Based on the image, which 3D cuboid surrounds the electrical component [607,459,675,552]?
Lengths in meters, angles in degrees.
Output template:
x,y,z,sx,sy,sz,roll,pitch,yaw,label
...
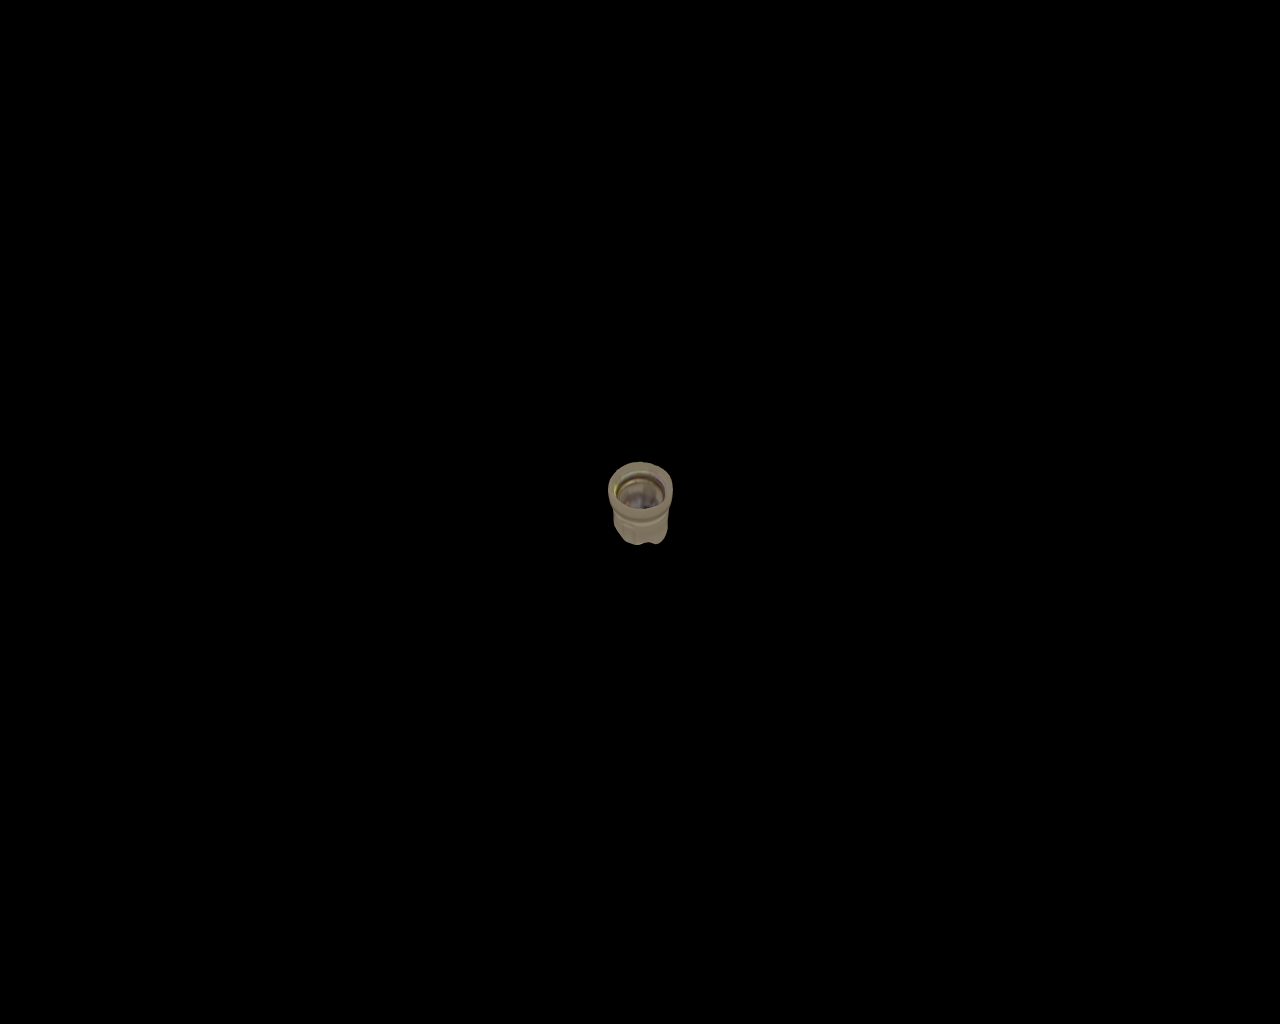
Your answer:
x,y,z,sx,sy,sz,roll,pitch,yaw,label
0.001,-0.003,0.650,0.040,0.040,0.046,0,-37,0,electrical component
